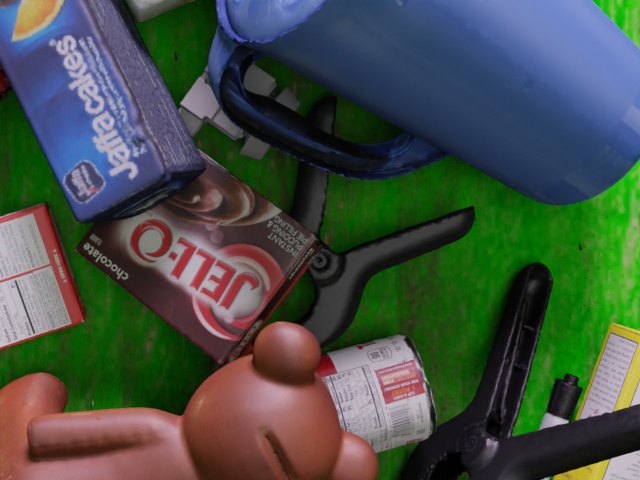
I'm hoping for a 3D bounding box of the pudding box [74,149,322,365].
[{"bbox_3d":[-0.069,0.005,0.616,0.113,0.039,0.090,36,87,13],"label":"pudding box"}]

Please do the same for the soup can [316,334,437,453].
[{"bbox_3d":[0.011,0.101,0.641,0.102,0.068,0.068,-14,97,-9],"label":"soup can"}]

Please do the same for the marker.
[{"bbox_3d":[0.143,0.144,0.693,0.020,0.020,0.121,19,92,-11],"label":"marker"}]

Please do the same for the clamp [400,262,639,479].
[{"bbox_3d":[0.103,0.120,0.647,0.036,0.164,0.210,31,112,-28],"label":"clamp"}]

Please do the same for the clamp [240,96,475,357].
[{"bbox_3d":[-0.004,0.001,0.646,0.171,0.039,0.120,-43,84,-3],"label":"clamp"}]

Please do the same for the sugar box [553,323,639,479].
[{"bbox_3d":[0.203,0.151,0.689,0.093,0.048,0.176,20,94,-19],"label":"sugar box"}]

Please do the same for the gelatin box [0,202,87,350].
[{"bbox_3d":[-0.189,0.026,0.619,0.089,0.030,0.073,-19,100,-8],"label":"gelatin box"}]

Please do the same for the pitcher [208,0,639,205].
[{"bbox_3d":[0.067,-0.103,0.574,0.242,0.149,0.145,27,67,-36],"label":"pitcher"}]

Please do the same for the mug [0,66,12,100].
[{"bbox_3d":[-0.214,-0.055,0.580,0.117,0.081,0.093,-42,101,-4],"label":"mug"}]
